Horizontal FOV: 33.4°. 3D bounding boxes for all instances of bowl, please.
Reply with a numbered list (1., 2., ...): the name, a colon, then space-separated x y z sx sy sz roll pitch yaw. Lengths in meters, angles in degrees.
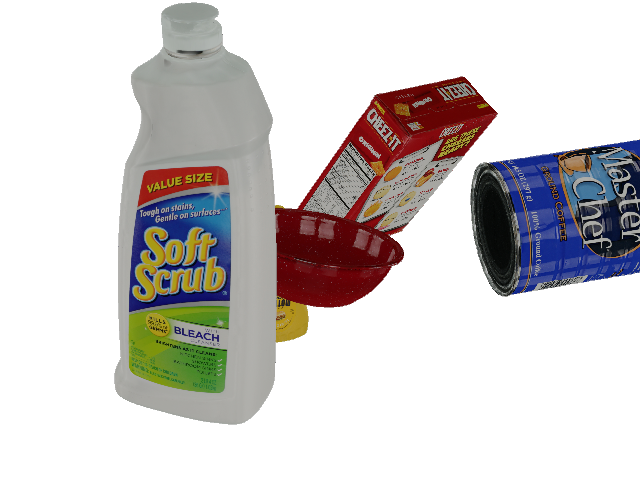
1. bowl: -0.006 0.020 0.998 0.162 0.055 0.162 10 18 -3

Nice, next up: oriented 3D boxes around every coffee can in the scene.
1. coffee can: 0.196 -0.019 0.808 0.140 0.103 0.103 -9 1 -8

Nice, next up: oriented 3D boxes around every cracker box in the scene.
1. cracker box: 0.077 -0.081 1.207 0.163 0.072 0.214 -20 -26 -45

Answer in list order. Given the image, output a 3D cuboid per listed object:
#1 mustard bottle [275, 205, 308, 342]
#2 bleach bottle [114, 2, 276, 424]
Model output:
1. mustard bottle: -0.062 0.044 1.451 0.096 0.192 0.058 -5 24 -17
2. bleach bottle: -0.076 -0.012 0.612 0.103 0.251 0.068 12 34 16
